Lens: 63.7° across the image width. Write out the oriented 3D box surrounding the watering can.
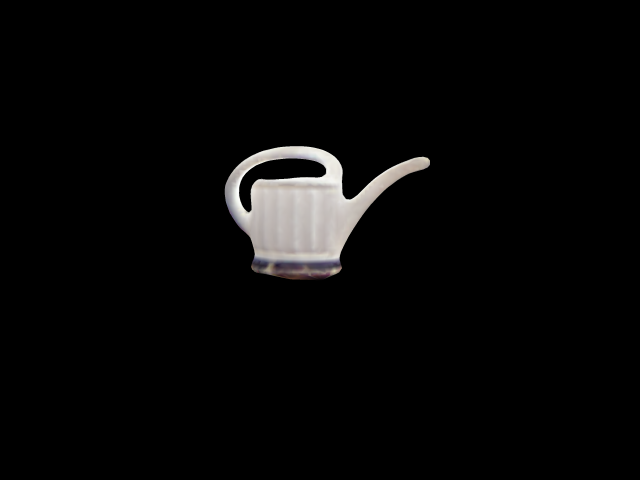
[{"bbox_3d":[0.003,-0.043,0.850,0.347,0.223,0.104,2,6,15],"label":"watering can"}]
